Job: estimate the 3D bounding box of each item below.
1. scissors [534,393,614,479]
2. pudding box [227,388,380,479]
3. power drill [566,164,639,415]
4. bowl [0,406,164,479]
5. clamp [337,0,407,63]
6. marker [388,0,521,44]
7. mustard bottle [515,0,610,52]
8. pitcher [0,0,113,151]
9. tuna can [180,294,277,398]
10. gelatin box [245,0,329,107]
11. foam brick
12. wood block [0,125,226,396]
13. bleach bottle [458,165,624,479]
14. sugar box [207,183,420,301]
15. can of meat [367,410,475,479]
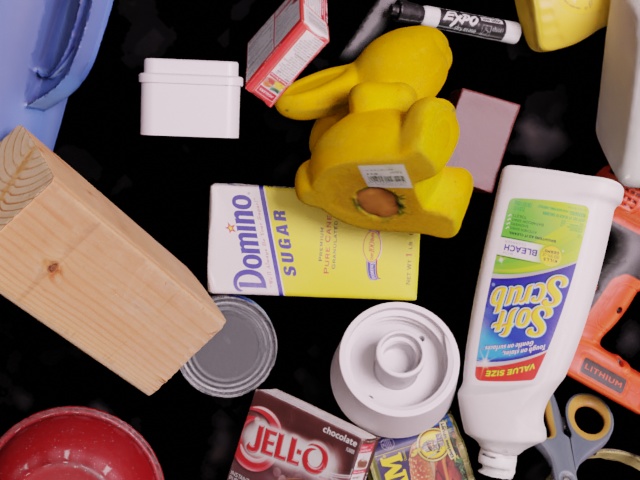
[{"bbox_3d":[0.216,0.192,0.874,0.096,0.202,0.016,-1,133,-14],"label":"scissors"},{"bbox_3d":[-0.016,0.185,0.889,0.114,0.039,0.090,20,96,28],"label":"pudding box"},{"bbox_3d":[0.285,0.051,0.920,0.184,0.057,0.187,27,89,-2],"label":"power drill"},{"bbox_3d":[-0.212,0.224,0.896,0.162,0.055,0.162,0,94,-5],"label":"bowl"},{"bbox_3d":[0.078,-0.263,0.889,0.210,0.036,0.164,-26,98,-1],"label":"clamp"},{"bbox_3d":[0.112,-0.182,0.888,0.121,0.020,0.020,5,94,-23],"label":"marker"},{"bbox_3d":[0.260,-0.226,0.895,0.191,0.058,0.096,-15,99,-3],"label":"mustard bottle"},{"bbox_3d":[-0.238,-0.155,0.824,0.145,0.149,0.243,13,97,-11],"label":"pitcher"},{"bbox_3d":[-0.080,0.088,0.906,0.086,0.034,0.086,0,94,-4],"label":"tuna can"},{"bbox_3d":[-0.026,-0.157,0.853,0.030,0.089,0.073,34,116,-22],"label":"gelatin box"},{"bbox_3d":[0.127,-0.083,0.899,0.053,0.051,0.078,18,93,-5],"label":"foam brick"},{"bbox_3d":[-0.177,0.021,0.813,0.091,0.090,0.206,-43,133,0],"label":"wood block"},{"bbox_3d":[0.174,0.070,0.870,0.103,0.068,0.251,10,89,22],"label":"bleach bottle"},{"bbox_3d":[-0.006,0.001,0.899,0.176,0.048,0.093,1,95,-6],"label":"sugar box"},{"bbox_3d":[0.085,0.202,0.916,0.084,0.057,0.102,-17,95,-5],"label":"can of meat"}]
